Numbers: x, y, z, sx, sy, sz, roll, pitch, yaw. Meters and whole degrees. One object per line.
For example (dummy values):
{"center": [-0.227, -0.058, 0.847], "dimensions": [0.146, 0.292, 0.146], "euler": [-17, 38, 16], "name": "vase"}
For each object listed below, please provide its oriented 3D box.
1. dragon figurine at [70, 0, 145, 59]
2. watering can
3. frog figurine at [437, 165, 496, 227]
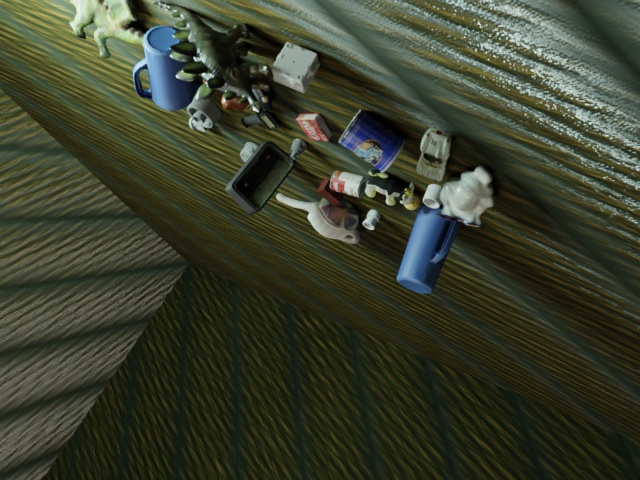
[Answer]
{"center": [-0.611, -0.664, 1.440], "dimensions": [0.241, 0.125, 0.404], "euler": [-15, 135, 38], "name": "dragon figurine"}
{"center": [0.006, -0.094, 1.858], "dimensions": [0.347, 0.106, 0.221], "euler": [32, 158, -5], "name": "watering can"}
{"center": [0.384, -0.127, 1.324], "dimensions": [0.138, 0.124, 0.156], "euler": [29, 124, 27], "name": "frog figurine"}
